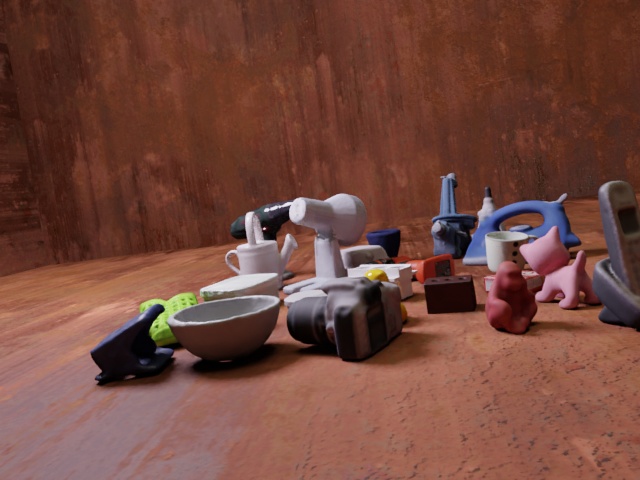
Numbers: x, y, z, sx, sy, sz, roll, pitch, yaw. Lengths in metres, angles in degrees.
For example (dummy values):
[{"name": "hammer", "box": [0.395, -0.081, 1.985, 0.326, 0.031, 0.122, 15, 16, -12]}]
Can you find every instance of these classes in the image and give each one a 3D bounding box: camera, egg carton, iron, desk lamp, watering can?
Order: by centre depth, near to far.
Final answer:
[{"name": "camera", "box": [0.031, 0.101, 0.815, 0.136, 0.101, 0.144, -5, 6, 32]}, {"name": "desk lamp", "box": [0.012, 0.005, 1.288, 0.204, 0.213, 0.117, -13, 7, -44]}, {"name": "iron", "box": [0.452, -0.022, 1.316, 0.257, 0.141, 0.119, -6, 5, 17]}, {"name": "watering can", "box": [-0.143, 0.027, 1.391, 0.173, 0.194, 0.100, -9, 5, -12]}, {"name": "egg carton", "box": [0.092, 0.055, 1.415, 0.151, 0.069, 0.107, -12, 6, -37]}]

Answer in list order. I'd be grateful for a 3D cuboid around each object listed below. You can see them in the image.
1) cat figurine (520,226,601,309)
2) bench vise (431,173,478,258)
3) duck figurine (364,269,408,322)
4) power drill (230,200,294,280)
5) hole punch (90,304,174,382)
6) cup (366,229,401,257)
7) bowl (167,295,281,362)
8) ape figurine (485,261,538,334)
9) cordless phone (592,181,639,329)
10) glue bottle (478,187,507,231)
[{"name": "cat figurine", "box": [0.371, 0.038, 0.893, 0.067, 0.118, 0.127, -9, 5, -14]}, {"name": "bench vise", "box": [0.355, -0.067, 1.524, 0.121, 0.220, 0.208, -7, 5, 14]}, {"name": "duck figurine", "box": [0.096, 0.090, 0.923, 0.078, 0.086, 0.104, -10, 5, -21]}, {"name": "power drill", "box": [-0.132, 0.005, 1.544, 0.228, 0.208, 0.076, -5, 6, 28]}, {"name": "hole punch", "box": [-0.277, 0.147, 0.836, 0.101, 0.091, 0.108, -8, 5, 0]}, {"name": "cup", "box": [0.179, 0.020, 1.528, 0.091, 0.095, 0.118, -5, 6, 29]}, {"name": "bowl", "box": [-0.135, 0.135, 0.843, 0.167, 0.075, 0.167, -8, 5, 1]}, {"name": "ape figurine", "box": [0.262, 0.076, 0.789, 0.078, 0.092, 0.076, -9, 5, -16]}, {"name": "cordless phone", "box": [0.419, 0.011, 0.735, 0.148, 0.185, 0.094, -11, 6, -29]}, {"name": "glue bottle", "box": [0.440, -0.051, 1.479, 0.078, 0.173, 0.037, -5, 6, 30]}]
